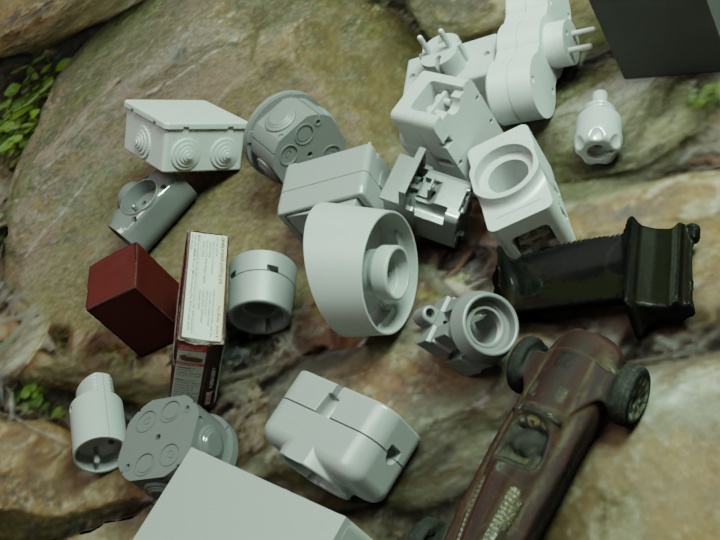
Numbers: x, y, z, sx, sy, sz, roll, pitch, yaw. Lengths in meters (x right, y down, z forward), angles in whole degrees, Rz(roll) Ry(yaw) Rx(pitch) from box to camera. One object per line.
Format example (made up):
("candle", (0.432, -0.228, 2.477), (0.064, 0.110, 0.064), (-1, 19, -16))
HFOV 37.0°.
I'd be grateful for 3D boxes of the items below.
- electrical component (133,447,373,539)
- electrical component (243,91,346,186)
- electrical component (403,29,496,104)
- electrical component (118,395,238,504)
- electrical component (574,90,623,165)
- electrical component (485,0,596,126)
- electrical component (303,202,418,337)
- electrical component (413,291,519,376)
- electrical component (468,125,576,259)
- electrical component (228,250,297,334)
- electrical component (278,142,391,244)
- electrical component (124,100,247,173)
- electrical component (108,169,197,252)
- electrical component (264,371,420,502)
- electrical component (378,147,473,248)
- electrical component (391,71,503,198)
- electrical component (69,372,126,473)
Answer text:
("electrical component", (-0.069, 0.187, 0.700), (0.150, 0.061, 0.089), (13, 64, 42))
("electrical component", (-0.056, -0.110, 0.931), (0.080, 0.080, 0.051), (-44, 48, -5))
("electrical component", (0.074, -0.169, 0.890), (0.083, 0.075, 0.047), (-12, 49, 28))
("electrical component", (-0.135, 0.136, 0.799), (0.080, 0.051, 0.080), (-19, 46, 21))
("electrical component", (0.177, -0.109, 0.796), (0.035, 0.035, 0.061), (-12, 47, 28))
("electrical component", (0.152, -0.178, 0.859), (0.074, 0.052, 0.138), (-6, 51, 32))
("electrical component", (0.000, 0.000, 0.784), (0.064, 0.099, 0.099), (2, 56, 29))
("electrical component", (0.075, 0.041, 0.718), (0.048, 0.066, 0.055), (-62, 13, -22))
("electrical component", (0.115, -0.056, 0.780), (0.050, 0.055, 0.089), (-25, 44, 17))
("electrical component", (-0.079, 0.019, 0.856), (0.055, 0.055, 0.047), (-18, 50, 23))
("electrical component", (-0.021, -0.051, 0.868), (0.096, 0.061, 0.061), (-13, 49, 27))
("electrical component", (-0.166, -0.126, 1.012), (0.100, 0.100, 0.048), (31, 119, 47))
("electrical component", (-0.205, -0.062, 1.020), (0.077, 0.044, 0.079), (-50, 44, -11))
("electrical component", (-0.016, 0.115, 0.729), (0.095, 0.053, 0.059), (17, 66, 43))
("electrical component", (0.051, -0.050, 0.808), (0.064, 0.081, 0.042), (19, 66, 12))
("electrical component", (0.069, -0.104, 0.828), (0.056, 0.089, 0.050), (23, 70, 44))
("electrical component", (-0.214, 0.120, 0.874), (0.043, 0.043, 0.081), (-32, 43, 9))
